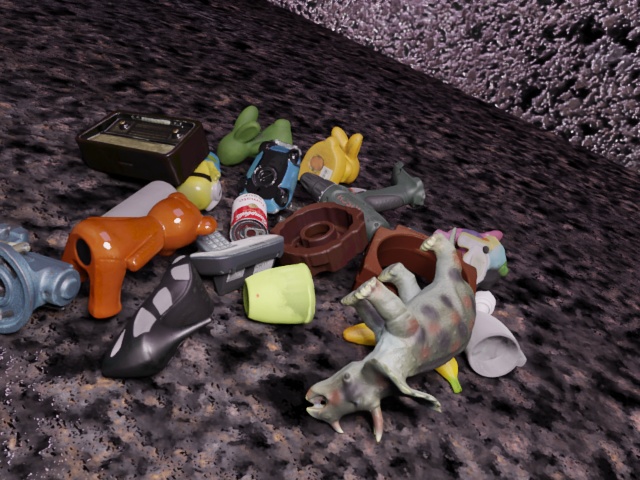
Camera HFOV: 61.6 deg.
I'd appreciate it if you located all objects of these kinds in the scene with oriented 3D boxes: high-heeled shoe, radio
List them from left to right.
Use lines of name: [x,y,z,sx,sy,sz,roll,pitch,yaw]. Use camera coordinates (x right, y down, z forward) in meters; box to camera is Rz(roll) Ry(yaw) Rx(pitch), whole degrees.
radio: [-0.337,-0.183,1.039,0.230,0.073,0.131,14,46,21]
high-heeled shoe: [-0.227,0.102,0.749,0.145,0.086,0.249,-25,23,-10]

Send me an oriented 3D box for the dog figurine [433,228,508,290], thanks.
dog figurine: [0.330,0.031,1.099,0.219,0.108,0.192,-4,12,-42]

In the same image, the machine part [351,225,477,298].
machine part: [0.166,0.076,0.945,0.202,0.087,0.201,22,36,4]

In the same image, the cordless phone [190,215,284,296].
cordless phone: [-0.165,-0.009,0.892,0.184,0.088,0.146,43,37,24]

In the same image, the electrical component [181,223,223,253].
electrical component: [-0.214,-0.010,0.938,0.102,0.045,0.078,-2,64,-27]

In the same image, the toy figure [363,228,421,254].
toy figure: [0.149,0.011,1.096,0.154,0.057,0.064,-17,8,-44]

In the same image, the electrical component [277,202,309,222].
electrical component: [-0.034,-0.038,1.062,0.094,0.063,0.021,24,27,-32]

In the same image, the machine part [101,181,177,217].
machine part: [-0.302,-0.035,0.892,0.079,0.079,0.243,22,31,5]

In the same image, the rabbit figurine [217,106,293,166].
rabbit figurine: [-0.150,-0.213,1.226,0.170,0.158,0.121,-7,46,-13]

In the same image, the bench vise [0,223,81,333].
bench vise: [-0.429,0.046,0.644,0.224,0.128,0.240,26,23,8]

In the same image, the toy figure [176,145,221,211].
toy figure: [-0.242,-0.125,1.073,0.089,0.082,0.180,-8,43,-8]

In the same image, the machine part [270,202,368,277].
machine part: [-0.002,-0.003,0.963,0.179,0.056,0.179,-12,30,7]

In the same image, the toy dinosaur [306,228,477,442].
toy dinosaur: [0.152,0.114,0.767,0.405,0.131,0.192,-29,83,-37]

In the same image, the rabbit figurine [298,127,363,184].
rabbit figurine: [0.038,-0.186,1.290,0.122,0.162,0.173,22,10,31]

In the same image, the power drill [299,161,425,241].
power drill: [0.096,-0.097,1.106,0.207,0.085,0.232,-17,47,-29]

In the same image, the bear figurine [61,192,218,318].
bear figurine: [-0.255,0.007,0.769,0.120,0.131,0.196,35,31,22]

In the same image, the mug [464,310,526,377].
mug: [0.286,0.166,0.895,0.109,0.080,0.107,17,22,-9]

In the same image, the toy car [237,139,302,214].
toy car: [-0.097,-0.122,1.119,0.109,0.161,0.103,17,-15,12]
